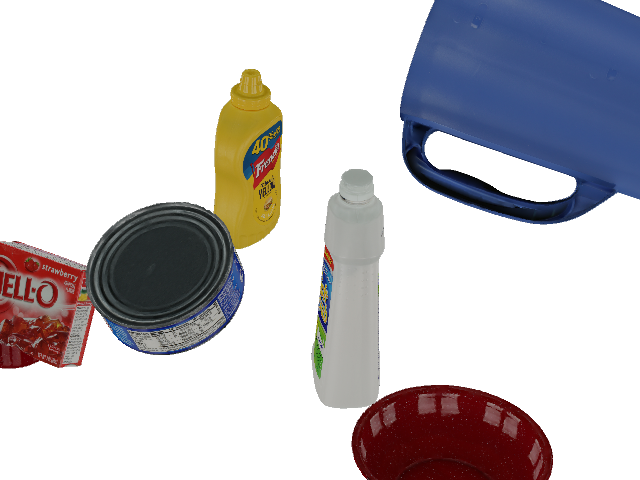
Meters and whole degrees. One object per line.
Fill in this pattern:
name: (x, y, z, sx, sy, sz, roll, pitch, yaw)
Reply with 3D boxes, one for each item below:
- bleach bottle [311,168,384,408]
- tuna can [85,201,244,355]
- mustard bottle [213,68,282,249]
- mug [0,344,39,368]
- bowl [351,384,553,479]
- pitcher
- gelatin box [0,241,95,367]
bleach bottle: (0.029, 0.040, 1.019, 0.068, 0.251, 0.102, -1, 37, -4)
tuna can: (-0.087, 0.021, 0.606, 0.086, 0.086, 0.033, 0, -36, 14)
mustard bottle: (-0.075, -0.092, 1.129, 0.058, 0.192, 0.096, 21, 39, 23)
mug: (-0.314, 0.081, 1.066, 0.093, 0.081, 0.117, 9, 31, 5)
bowl: (0.105, 0.187, 0.873, 0.162, 0.055, 0.162, 1, 30, -1)
pitcher: (0.182, -0.094, 0.746, 0.243, 0.149, 0.144, 24, 48, 10)
gelatin box: (-0.209, 0.045, 0.785, 0.089, 0.073, 0.030, 17, 5, 25)
